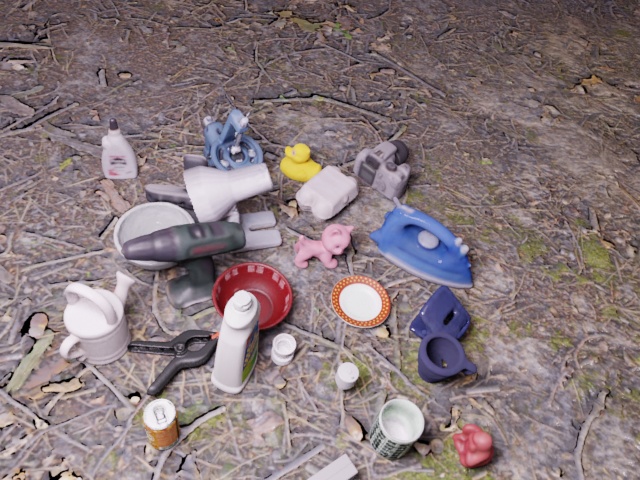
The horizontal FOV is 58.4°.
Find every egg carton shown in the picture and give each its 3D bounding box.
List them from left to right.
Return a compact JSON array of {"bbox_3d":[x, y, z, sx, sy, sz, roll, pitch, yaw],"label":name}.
[{"bbox_3d":[0.020,-0.111,1.369,0.107,0.069,0.150,35,55,16],"label":"egg carton"}]

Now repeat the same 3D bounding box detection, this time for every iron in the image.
[{"bbox_3d":[0.248,0.004,1.280,0.258,0.141,0.119,30,54,12],"label":"iron"}]

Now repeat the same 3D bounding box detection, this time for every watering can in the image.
[{"bbox_3d":[-0.399,0.131,1.025,0.101,0.194,0.173,9,52,-3],"label":"watering can"}]

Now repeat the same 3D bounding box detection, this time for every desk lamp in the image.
[{"bbox_3d":[-0.181,-0.075,1.211,0.203,0.213,0.117,-9,55,-17],"label":"desk lamp"}]

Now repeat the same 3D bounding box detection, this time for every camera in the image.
[{"bbox_3d":[0.179,-0.196,1.444,0.143,0.101,0.137,38,56,18],"label":"camera"}]

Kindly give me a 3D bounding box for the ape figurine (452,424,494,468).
[{"bbox_3d":[0.285,0.372,1.040,0.076,0.092,0.078,29,53,11],"label":"ape figurine"}]

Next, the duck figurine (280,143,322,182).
[{"bbox_3d":[-0.044,-0.197,1.411,0.104,0.086,0.077,19,52,4],"label":"duck figurine"}]

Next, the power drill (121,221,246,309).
[{"bbox_3d":[-0.257,0.044,1.109,0.230,0.208,0.075,-18,58,-23],"label":"power drill"}]

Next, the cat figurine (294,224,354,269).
[{"bbox_3d":[0.011,0.004,1.249,0.128,0.118,0.067,-1,53,-11],"label":"cat figurine"}]

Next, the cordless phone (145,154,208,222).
[{"bbox_3d":[-0.306,-0.129,1.246,0.147,0.185,0.094,4,52,-7],"label":"cordless phone"}]

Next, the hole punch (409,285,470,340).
[{"bbox_3d":[0.258,0.164,1.193,0.101,0.091,0.109,37,55,17],"label":"hole punch"}]

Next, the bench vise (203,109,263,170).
[{"bbox_3d":[-0.217,-0.226,1.315,0.207,0.220,0.122,35,55,15],"label":"bench vise"}]

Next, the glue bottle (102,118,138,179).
[{"bbox_3d":[-0.454,-0.206,1.283,0.078,0.173,0.037,-5,54,-14],"label":"glue bottle"}]

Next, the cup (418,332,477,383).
[{"bbox_3d":[0.241,0.246,1.125,0.117,0.095,0.092,22,52,6],"label":"cup"}]

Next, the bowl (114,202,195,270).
[{"bbox_3d":[-0.344,0.004,1.207,0.167,0.075,0.167,5,52,-7],"label":"bowl"}]
